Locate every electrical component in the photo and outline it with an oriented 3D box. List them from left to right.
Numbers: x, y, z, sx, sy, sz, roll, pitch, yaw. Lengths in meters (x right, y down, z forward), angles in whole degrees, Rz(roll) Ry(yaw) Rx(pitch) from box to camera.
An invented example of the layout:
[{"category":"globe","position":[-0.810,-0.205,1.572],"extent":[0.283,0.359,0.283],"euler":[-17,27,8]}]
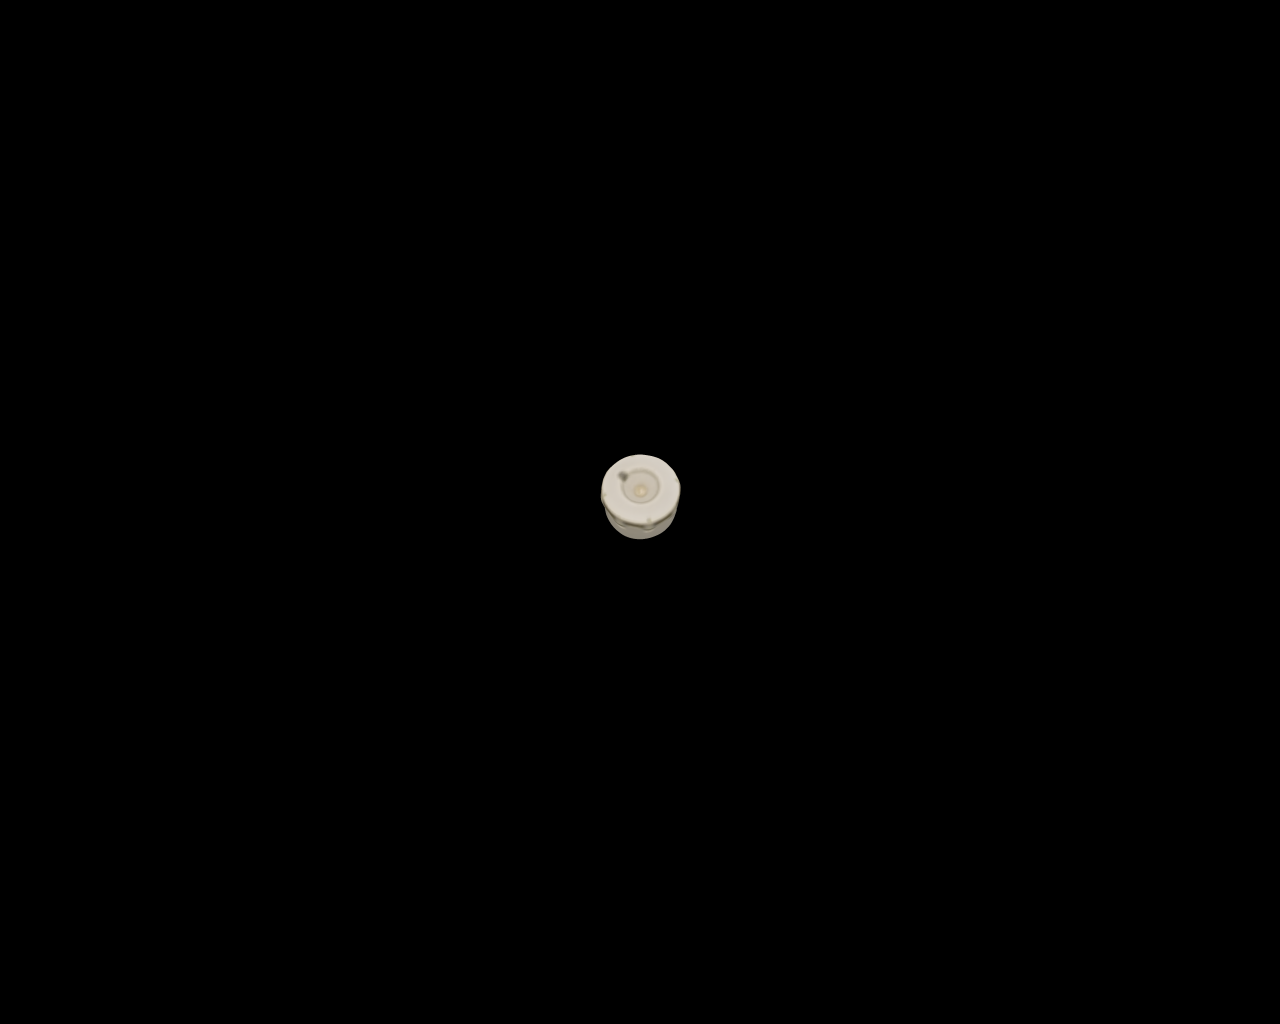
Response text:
[{"category":"electrical component","position":[0.001,-0.003,0.650],"extent":[0.048,0.048,0.062],"euler":[0,-25,0]}]
